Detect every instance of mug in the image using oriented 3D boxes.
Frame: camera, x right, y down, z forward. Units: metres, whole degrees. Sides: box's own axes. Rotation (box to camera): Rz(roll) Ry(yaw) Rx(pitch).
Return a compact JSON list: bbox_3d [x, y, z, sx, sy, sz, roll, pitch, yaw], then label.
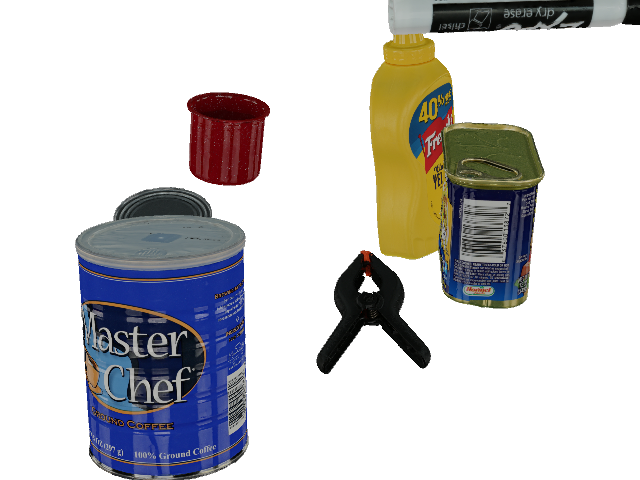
[{"bbox_3d":[-0.103,-0.119,1.214,0.093,0.081,0.117,11,27,9],"label":"mug"}]

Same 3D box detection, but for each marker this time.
[{"bbox_3d":[0.088,-0.093,0.425,0.121,0.020,0.020,-2,0,-3],"label":"marker"}]

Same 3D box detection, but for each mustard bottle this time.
[{"bbox_3d":[0.077,-0.088,0.876,0.058,0.191,0.096,10,28,34],"label":"mustard bottle"}]

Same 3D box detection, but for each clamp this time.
[{"bbox_3d":[0.065,0.081,1.181,0.120,0.171,0.039,6,-42,4],"label":"clamp"}]

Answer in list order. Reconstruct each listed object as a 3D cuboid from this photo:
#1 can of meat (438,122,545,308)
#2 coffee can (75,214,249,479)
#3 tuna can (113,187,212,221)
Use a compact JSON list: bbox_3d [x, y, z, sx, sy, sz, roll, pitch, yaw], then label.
[{"bbox_3d":[0.102,-0.017,0.658,0.057,0.084,0.102,2,24,3],"label":"can of meat"},{"bbox_3d":[-0.097,0.064,0.667,0.103,0.140,0.103,0,15,0],"label":"coffee can"},{"bbox_3d":[-0.138,-0.009,0.940,0.086,0.034,0.086,0,38,0],"label":"tuna can"}]
